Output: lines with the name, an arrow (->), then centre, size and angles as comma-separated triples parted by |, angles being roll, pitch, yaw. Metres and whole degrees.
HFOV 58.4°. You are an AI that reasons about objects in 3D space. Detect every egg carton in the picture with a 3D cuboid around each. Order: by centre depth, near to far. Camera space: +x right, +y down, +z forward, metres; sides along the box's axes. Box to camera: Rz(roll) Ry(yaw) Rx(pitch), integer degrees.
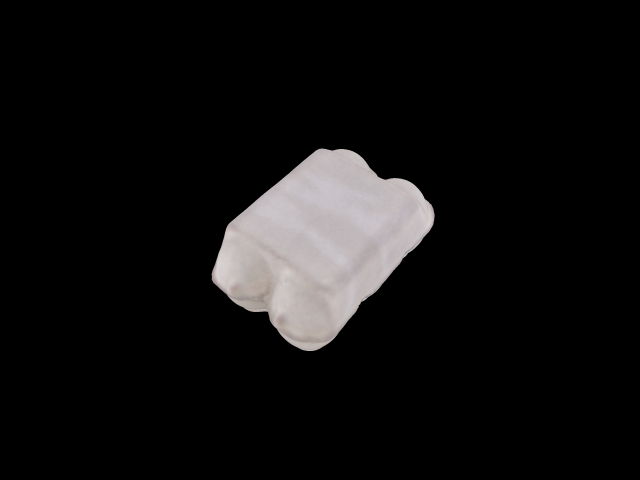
egg carton -> 0.004, 0.001, 0.400 | 0.107, 0.069, 0.150 | 32, 58, 23
